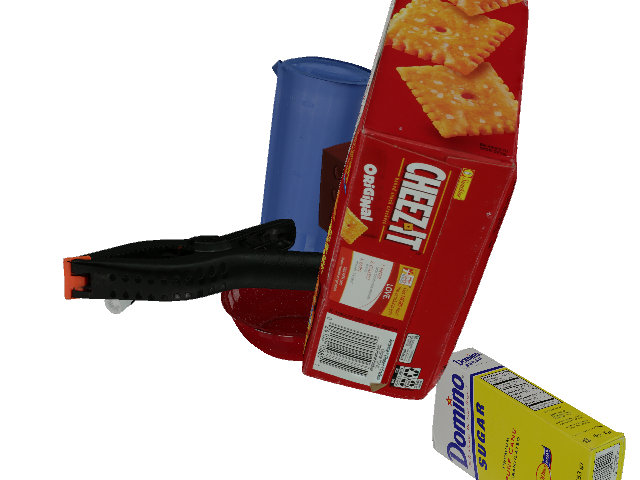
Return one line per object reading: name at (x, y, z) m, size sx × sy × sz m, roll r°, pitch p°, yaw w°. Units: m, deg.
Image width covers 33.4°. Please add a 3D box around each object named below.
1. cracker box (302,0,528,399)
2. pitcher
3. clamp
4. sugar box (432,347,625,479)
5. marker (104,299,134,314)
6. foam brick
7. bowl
cracker box at (0.055, -0.053, 0.538) m, size 0.072 × 0.164 × 0.213 m, roll 14°, pitch 45°, yaw 2°
pitcher at (0.002, -0.104, 1.358) m, size 0.144 × 0.243 × 0.149 m, roll 4°, pitch 22°, yaw -15°
clamp at (-0.068, 0.018, 0.732) m, size 0.209 × 0.036 × 0.165 m, roll -7°, pitch 13°, yaw -32°
sugar box at (0.162, 0.164, 0.863) m, size 0.048 × 0.093 × 0.176 m, roll -11°, pitch 23°, yaw -34°
marker at (-0.155, 0.033, 0.986) m, size 0.020 × 0.020 × 0.120 m, roll 0°, pitch 24°, yaw 30°
foam brick at (0.034, -0.042, 0.931) m, size 0.051 × 0.078 × 0.053 m, roll -13°, pitch 32°, yaw -28°
bowl at (-0.026, 0.081, 1.139) m, size 0.162 × 0.055 × 0.162 m, roll 2°, pitch 28°, yaw -1°
